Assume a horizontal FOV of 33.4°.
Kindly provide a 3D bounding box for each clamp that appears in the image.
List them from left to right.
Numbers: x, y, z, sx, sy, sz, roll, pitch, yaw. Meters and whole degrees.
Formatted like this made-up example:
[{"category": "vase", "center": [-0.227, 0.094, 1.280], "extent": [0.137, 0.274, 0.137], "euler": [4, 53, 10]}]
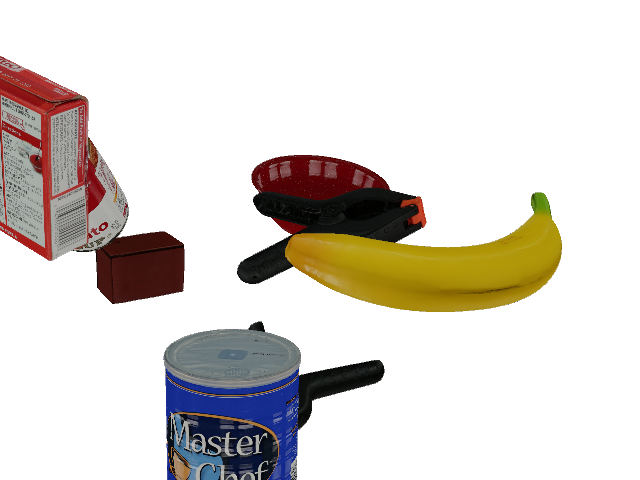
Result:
[{"category": "clamp", "center": [-0.032, 0.156, 1.115], "extent": [0.165, 0.036, 0.209], "euler": [12, 26, 14]}, {"category": "clamp", "center": [0.005, -0.007, 0.953], "extent": [0.172, 0.120, 0.039], "euler": [-5, -46, 21]}]

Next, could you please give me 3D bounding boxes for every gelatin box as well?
[{"category": "gelatin box", "center": [-0.155, -0.044, 0.557], "extent": [0.073, 0.089, 0.030], "euler": [26, 36, 29]}]

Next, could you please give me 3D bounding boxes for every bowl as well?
[{"category": "bowl", "center": [-0.003, -0.044, 1.234], "extent": [0.162, 0.055, 0.162], "euler": [7, 27, -4]}]

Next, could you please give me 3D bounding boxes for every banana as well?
[{"category": "banana", "center": [0.075, 0.013, 0.618], "extent": [0.197, 0.037, 0.070], "euler": [-8, 39, -33]}]

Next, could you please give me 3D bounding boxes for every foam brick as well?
[{"category": "foam brick", "center": [-0.182, 0.026, 1.076], "extent": [0.078, 0.051, 0.053], "euler": [-9, 21, -27]}]

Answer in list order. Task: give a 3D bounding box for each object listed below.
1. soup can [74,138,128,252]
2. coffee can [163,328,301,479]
[{"category": "soup can", "center": [-0.197, -0.043, 0.831], "extent": [0.068, 0.068, 0.102], "euler": [0, -28, 11]}, {"category": "coffee can", "center": [-0.067, 0.151, 0.816], "extent": [0.103, 0.140, 0.103], "euler": [1, 16, -1]}]
